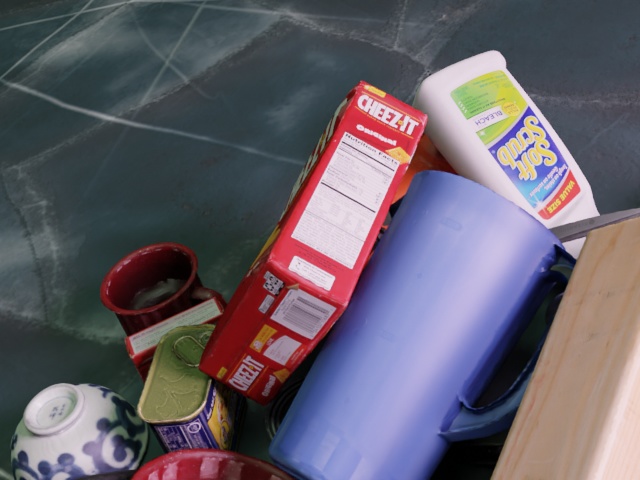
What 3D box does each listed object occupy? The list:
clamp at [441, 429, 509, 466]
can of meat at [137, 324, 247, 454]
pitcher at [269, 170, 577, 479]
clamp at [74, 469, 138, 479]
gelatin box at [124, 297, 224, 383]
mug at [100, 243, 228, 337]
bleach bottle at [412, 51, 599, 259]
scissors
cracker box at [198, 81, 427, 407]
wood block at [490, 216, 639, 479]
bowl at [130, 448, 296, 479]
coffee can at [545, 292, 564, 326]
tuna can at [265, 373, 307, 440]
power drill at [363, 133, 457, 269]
[{"bbox_3d":[0.145,0.156,0.784,0.171,0.039,0.120,-27,42,-8],"label":"clamp"},{"bbox_3d":[-0.100,0.134,0.873,0.057,0.084,0.102,-7,40,15],"label":"can of meat"},{"bbox_3d":[0.075,0.083,0.767,0.242,0.145,0.149,-58,6,-12],"label":"pitcher"},{"bbox_3d":[-0.210,0.211,0.823,0.209,0.165,0.036,-8,69,-19],"label":"clamp"},{"bbox_3d":[-0.115,0.100,0.929,0.089,0.073,0.030,-25,39,-8],"label":"gelatin box"},{"bbox_3d":[-0.132,0.063,0.973,0.117,0.081,0.093,1,42,24],"label":"mug"},{"bbox_3d":[0.189,-0.054,0.946,0.102,0.068,0.251,-24,62,-22],"label":"bleach bottle"},{"bbox_3d":[0.164,0.017,0.855,0.202,0.016,0.096,-1,60,41],"label":"scissors"},{"bbox_3d":[-0.006,0.001,0.839,0.072,0.164,0.213,29,49,-4],"label":"cracker box"},{"bbox_3d":[0.193,0.091,0.656,0.090,0.090,0.206,-22,33,55],"label":"wood block"},{"bbox_3d":[-0.065,0.218,0.748,0.162,0.055,0.162,16,23,-7],"label":"bowl"},{"bbox_3d":[0.257,0.042,0.821,0.140,0.103,0.103,-40,43,-25],"label":"coffee can"},{"bbox_3d":[0.002,0.147,0.856,0.086,0.034,0.086,-12,39,9],"label":"tuna can"},{"bbox_3d":[0.094,-0.018,0.996,0.187,0.057,0.185,-39,49,-25],"label":"power drill"}]
